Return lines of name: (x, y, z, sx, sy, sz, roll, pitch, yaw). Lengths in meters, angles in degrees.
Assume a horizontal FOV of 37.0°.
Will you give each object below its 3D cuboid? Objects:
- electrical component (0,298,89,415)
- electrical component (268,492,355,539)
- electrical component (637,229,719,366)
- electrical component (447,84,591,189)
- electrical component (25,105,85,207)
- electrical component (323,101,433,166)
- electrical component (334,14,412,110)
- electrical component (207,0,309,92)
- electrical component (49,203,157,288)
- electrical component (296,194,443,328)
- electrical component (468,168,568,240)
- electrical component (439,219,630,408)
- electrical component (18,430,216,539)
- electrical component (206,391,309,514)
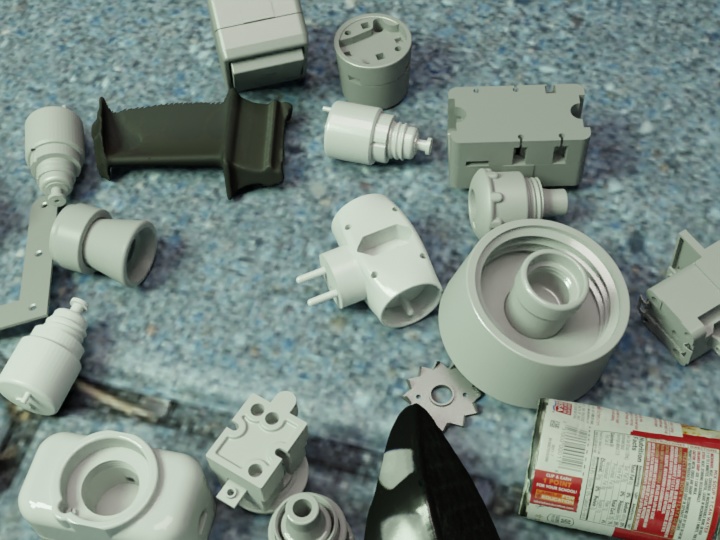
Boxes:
electrical component: (-0.188, 0.052, 0.655, 0.040, 0.040, 0.078, 14, 58, 13)
electrical component: (-0.028, 0.139, 0.573, 0.048, 0.062, 0.048, -2, 55, 2)
electrical component: (0.208, 0.021, 0.652, 0.064, 0.042, 0.081, -28, 58, -13)
electrical component: (0.105, -0.087, 0.724, 0.089, 0.055, 0.050, -1, 55, 2)
electrical component: (-0.211, -0.078, 0.746, 0.040, 0.040, 0.078, -10, 56, -4)
electrical component: (0.011, -0.092, 0.742, 0.078, 0.040, 0.040, 12, 57, 11)
electrical component: (0.010, -0.149, 0.777, 0.055, 0.047, 0.055, -2, 55, 2)
electrical component: (-0.072, -0.163, 0.773, 0.062, 0.096, 0.061, -13, 84, -6)
electrical component: (-0.167, -0.017, 0.698, 0.055, 0.045, 0.045, 15, 58, 14)
electrical component: (0.000, 0.000, 0.678, 0.079, 0.043, 0.077, -21, 57, -11)
electrical component: (0.104, -0.043, 0.702, 0.062, 0.048, 0.048, -2, 55, -6)
electrical component: (0.106, 0.020, 0.634, 0.108, 0.060, 0.108, 5, 58, -9)
electrical component: (-0.133, 0.126, 0.589, 0.095, 0.059, 0.053, 9, 56, 9)
electrical component: (-0.054, 0.107, 0.600, 0.048, 0.055, 0.066, 26, 61, 20)
